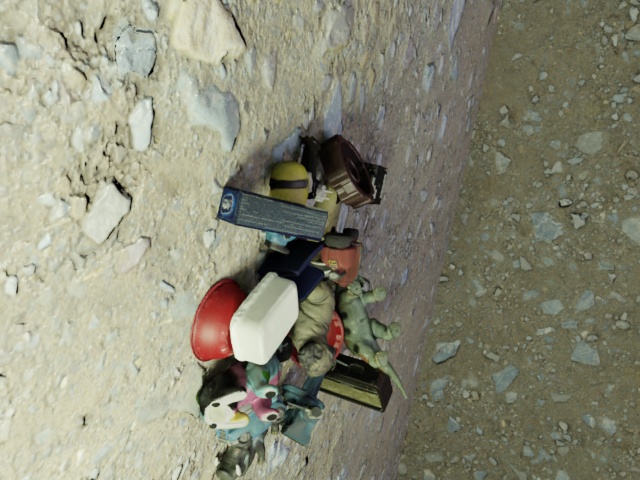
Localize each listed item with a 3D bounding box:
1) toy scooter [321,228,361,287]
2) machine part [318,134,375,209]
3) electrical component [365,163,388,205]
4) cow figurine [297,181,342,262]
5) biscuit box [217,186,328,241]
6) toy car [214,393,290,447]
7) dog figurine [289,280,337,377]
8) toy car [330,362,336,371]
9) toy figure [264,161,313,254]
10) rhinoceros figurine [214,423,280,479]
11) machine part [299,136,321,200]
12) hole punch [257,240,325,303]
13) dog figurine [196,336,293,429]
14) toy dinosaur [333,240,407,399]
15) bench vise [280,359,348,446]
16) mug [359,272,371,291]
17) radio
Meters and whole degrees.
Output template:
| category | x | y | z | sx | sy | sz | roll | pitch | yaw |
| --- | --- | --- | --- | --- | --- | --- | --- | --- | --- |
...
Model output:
| category | x | y | z | sx | sy | sz | roll | pitch | yaw |
| --- | --- | --- | --- | --- | --- | --- | --- | --- | --- |
| toy scooter | 0.048 | 0.046 | 1.194 | 0.184 | 0.075 | 0.135 | -19 | 117 | -72 |
| machine part | 0.062 | -0.154 | 1.235 | 0.179 | 0.056 | 0.179 | 49 | 25 | -33 |
| electrical component | 0.139 | -0.160 | 1.517 | 0.134 | 0.058 | 0.114 | -1 | 103 | -66 |
| cow figurine | -0.002 | -0.042 | 1.226 | 0.127 | 0.086 | 0.195 | 43 | 61 | -63 |
| biscuit box | -0.082 | -0.045 | 0.965 | 0.202 | 0.059 | 0.062 | 12 | 93 | -41 |
| toy car | -0.152 | 0.348 | 1.118 | 0.161 | 0.109 | 0.102 | -26 | 104 | -39 |
| dog figurine | 0.002 | 0.190 | 1.187 | 0.172 | 0.191 | 0.121 | -41 | 146 | -3 |
| toy car | 0.029 | 0.288 | 1.501 | 0.202 | 0.089 | 0.053 | -47 | 145 | -46 |
| toy figure | -0.068 | -0.066 | 1.062 | 0.089 | 0.082 | 0.180 | 10 | 100 | -55 |
| rhinoceros figurine | -0.158 | 0.445 | 1.182 | 0.190 | 0.073 | 0.111 | -54 | 151 | -42 |
| machine part | -0.028 | -0.149 | 1.121 | 0.039 | 0.084 | 0.139 | 13 | 77 | -42 |
| hole punch | -0.059 | 0.051 | 1.108 | 0.142 | 0.116 | 0.092 | -50 | 153 | -41 |
| dog figurine | -0.145 | 0.252 | 1.069 | 0.219 | 0.192 | 0.108 | -103 | -174 | -56 |
| toy dinosaur | 0.098 | 0.208 | 1.375 | 0.131 | 0.192 | 0.404 | -13 | 89 | -29 |
| bench vise | -0.029 | 0.376 | 1.327 | 0.240 | 0.129 | 0.223 | -61 | 179 | -28 |
| mug | 0.091 | 0.120 | 1.530 | 0.080 | 0.110 | 0.107 | 72 | 26 | -46 |
| radio | 0.084 | 0.390 | 1.511 | 0.130 | 0.230 | 0.073 | 79 | 32 | -42 |
